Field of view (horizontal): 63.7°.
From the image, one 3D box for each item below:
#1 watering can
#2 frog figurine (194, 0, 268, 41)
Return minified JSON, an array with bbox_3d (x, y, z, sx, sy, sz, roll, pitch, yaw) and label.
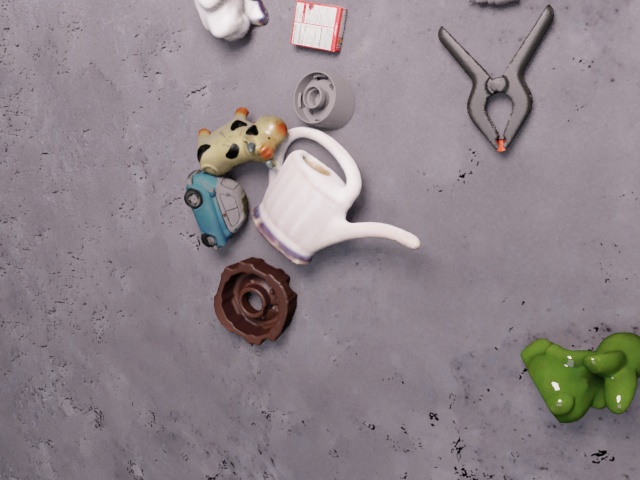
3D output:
[{"bbox_3d":[0.003,-0.045,0.900,0.353,0.104,0.221,50,118,28],"label":"watering can"},{"bbox_3d":[-0.183,-0.418,0.891,0.122,0.161,0.136,-8,99,29],"label":"frog figurine"}]
